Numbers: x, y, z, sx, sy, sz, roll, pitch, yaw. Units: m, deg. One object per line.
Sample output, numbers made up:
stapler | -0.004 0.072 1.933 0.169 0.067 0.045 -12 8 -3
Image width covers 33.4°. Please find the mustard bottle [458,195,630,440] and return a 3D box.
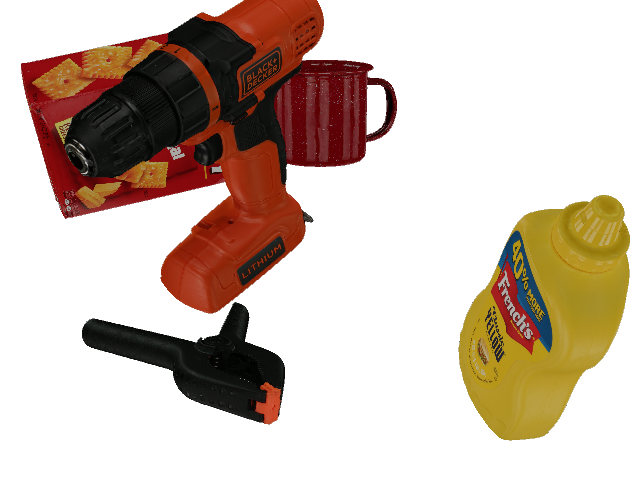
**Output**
mustard bottle | 0.136 0.038 0.636 0.058 0.096 0.192 -2 -35 -13

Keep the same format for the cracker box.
cracker box | -0.169 -0.116 1.052 0.213 0.072 0.164 -13 -38 -11

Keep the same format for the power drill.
power drill | -0.067 -0.044 0.645 0.057 0.188 0.184 33 54 27

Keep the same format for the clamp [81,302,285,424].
clamp | -0.086 0.100 0.922 0.164 0.036 0.210 -9 21 -39

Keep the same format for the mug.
mug | 0.010 -0.111 0.926 0.117 0.081 0.093 -5 16 -18
